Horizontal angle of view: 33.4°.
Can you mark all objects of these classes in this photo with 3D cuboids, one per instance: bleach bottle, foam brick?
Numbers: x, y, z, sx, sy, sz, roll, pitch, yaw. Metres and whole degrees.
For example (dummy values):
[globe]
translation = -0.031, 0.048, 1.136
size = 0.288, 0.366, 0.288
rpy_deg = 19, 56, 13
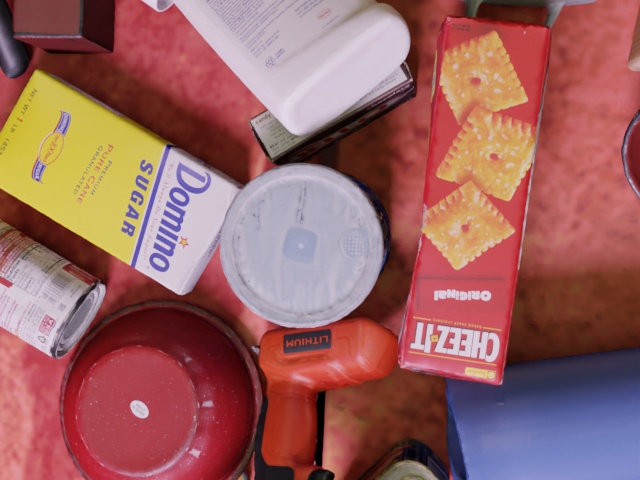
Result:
[bleach bottle]
translation = -0.056, -0.188, 0.705
size = 0.102, 0.068, 0.251
rpy_deg = -39, 69, 0
[foam brick]
translation = -0.184, -0.166, 0.772
size = 0.053, 0.078, 0.051
rpy_deg = 1, 91, 4

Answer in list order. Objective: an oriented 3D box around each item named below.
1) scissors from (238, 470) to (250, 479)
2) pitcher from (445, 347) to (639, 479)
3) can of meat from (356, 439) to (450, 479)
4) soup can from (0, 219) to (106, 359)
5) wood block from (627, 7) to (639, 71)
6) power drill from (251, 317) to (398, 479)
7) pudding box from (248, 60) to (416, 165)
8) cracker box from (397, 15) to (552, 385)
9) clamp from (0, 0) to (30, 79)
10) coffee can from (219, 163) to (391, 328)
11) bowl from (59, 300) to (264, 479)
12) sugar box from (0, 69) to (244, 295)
[scissors]
translation = -0.137, 0.204, 0.811
size = 0.202, 0.016, 0.096
rpy_deg = -42, 83, 6
[pitcher]
translation = 0.209, 0.142, 0.712
size = 0.243, 0.145, 0.149
rpy_deg = -11, 91, 4
[can of meat]
translation = 0.047, 0.193, 0.758
size = 0.102, 0.084, 0.057
rpy_deg = -42, 87, 6
[soup can]
translation = -0.219, 0.034, 0.789
size = 0.102, 0.068, 0.068
rpy_deg = 31, 95, 4
[wood block]
translation = 0.260, -0.154, 0.658
size = 0.090, 0.206, 0.091
rpy_deg = 12, 93, 5
[power drill]
translation = 0.003, 0.147, 0.709
size = 0.185, 0.057, 0.187
rpy_deg = -10, 54, 36
[pudding box]
translation = 0.011, -0.092, 0.747
size = 0.113, 0.090, 0.039
rpy_deg = -32, 88, 6
[cracker box]
translation = 0.100, -0.026, 0.703
size = 0.072, 0.164, 0.214
rpy_deg = 9, 93, 8
[clamp]
translation = -0.269, -0.203, 0.766
size = 0.120, 0.039, 0.171
rpy_deg = 13, 128, 6
[coffee can]
translation = -0.005, 0.001, 0.727
size = 0.103, 0.140, 0.103
rpy_deg = 0, 92, 6
[bowl]
translation = -0.125, 0.123, 0.777
size = 0.162, 0.055, 0.162
rpy_deg = -1, 84, 10
[sugar box]
translation = -0.151, -0.043, 0.789
size = 0.176, 0.048, 0.093
rpy_deg = 30, 95, 5
